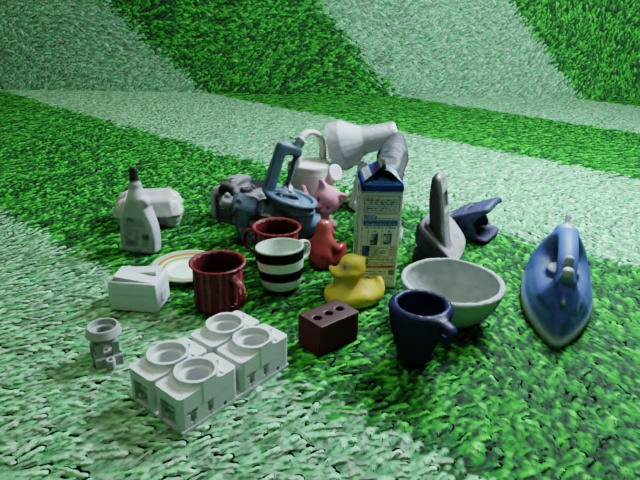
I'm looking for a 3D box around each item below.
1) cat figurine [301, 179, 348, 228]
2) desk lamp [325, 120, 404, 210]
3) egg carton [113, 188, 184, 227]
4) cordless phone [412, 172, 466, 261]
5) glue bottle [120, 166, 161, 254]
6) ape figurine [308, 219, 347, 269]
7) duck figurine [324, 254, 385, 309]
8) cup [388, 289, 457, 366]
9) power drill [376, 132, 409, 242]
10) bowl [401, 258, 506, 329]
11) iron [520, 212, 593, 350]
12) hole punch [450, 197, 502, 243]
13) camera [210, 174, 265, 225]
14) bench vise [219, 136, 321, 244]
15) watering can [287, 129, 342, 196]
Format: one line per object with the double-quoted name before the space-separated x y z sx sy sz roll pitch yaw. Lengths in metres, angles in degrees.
"cat figurine" 0.001 -0.085 1.274 0.067 0.118 0.127 -20 32 -40
"desk lamp" 0.110 -0.184 1.391 0.203 0.214 0.118 5 24 8
"egg carton" -0.379 -0.070 1.272 0.150 0.069 0.107 -4 24 -13
"cordless phone" 0.244 -0.052 1.132 0.094 0.185 0.148 10 25 18
"glue bottle" -0.354 -0.059 1.117 0.078 0.173 0.037 6 24 10
"ape figurine" 0.010 0.004 1.103 0.077 0.092 0.076 15 27 29
"duck figurine" 0.060 0.065 0.974 0.104 0.086 0.077 -1 24 -6
"cup" 0.148 0.135 0.809 0.092 0.095 0.117 -12 27 -29
"power drill" 0.147 -0.107 1.224 0.075 0.208 0.230 6 24 9
"bowl" 0.211 0.095 0.930 0.167 0.075 0.167 2 23 0
"iron" 0.404 0.056 0.951 0.118 0.141 0.259 9 25 17
"hole punch" 0.339 -0.053 1.262 0.100 0.091 0.109 16 27 29
"camera" -0.161 -0.101 1.321 0.142 0.101 0.137 15 27 27
"bench vise" -0.095 -0.100 1.174 0.208 0.220 0.121 -11 27 -27
"watering can" -0.016 -0.165 1.362 0.172 0.194 0.101 13 26 24
